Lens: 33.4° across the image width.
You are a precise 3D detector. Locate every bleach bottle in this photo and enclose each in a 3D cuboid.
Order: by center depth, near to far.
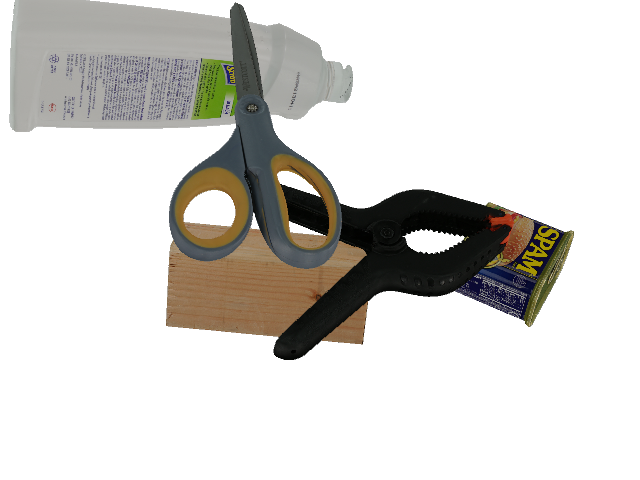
[{"bbox_3d":[-0.102,-0.123,0.801,0.250,0.068,0.103,3,-41,-14],"label":"bleach bottle"}]

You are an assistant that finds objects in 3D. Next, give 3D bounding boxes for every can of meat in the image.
[{"bbox_3d":[0.173,0.019,0.976,0.084,0.057,0.102,23,46,18],"label":"can of meat"}]

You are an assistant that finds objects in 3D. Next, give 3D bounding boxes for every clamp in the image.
[{"bbox_3d":[0.045,0.014,0.805,0.210,0.164,0.036,-2,-37,-6],"label":"clamp"}]

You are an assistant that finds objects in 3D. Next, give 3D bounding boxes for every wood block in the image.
[{"bbox_3d":[-0.053,0.045,1.130,0.206,0.091,0.090,6,19,0],"label":"wood block"}]

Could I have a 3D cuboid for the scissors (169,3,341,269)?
[{"bbox_3d":[-0.053,-0.059,0.582,0.096,0.202,0.016,-16,-37,-17],"label":"scissors"}]
